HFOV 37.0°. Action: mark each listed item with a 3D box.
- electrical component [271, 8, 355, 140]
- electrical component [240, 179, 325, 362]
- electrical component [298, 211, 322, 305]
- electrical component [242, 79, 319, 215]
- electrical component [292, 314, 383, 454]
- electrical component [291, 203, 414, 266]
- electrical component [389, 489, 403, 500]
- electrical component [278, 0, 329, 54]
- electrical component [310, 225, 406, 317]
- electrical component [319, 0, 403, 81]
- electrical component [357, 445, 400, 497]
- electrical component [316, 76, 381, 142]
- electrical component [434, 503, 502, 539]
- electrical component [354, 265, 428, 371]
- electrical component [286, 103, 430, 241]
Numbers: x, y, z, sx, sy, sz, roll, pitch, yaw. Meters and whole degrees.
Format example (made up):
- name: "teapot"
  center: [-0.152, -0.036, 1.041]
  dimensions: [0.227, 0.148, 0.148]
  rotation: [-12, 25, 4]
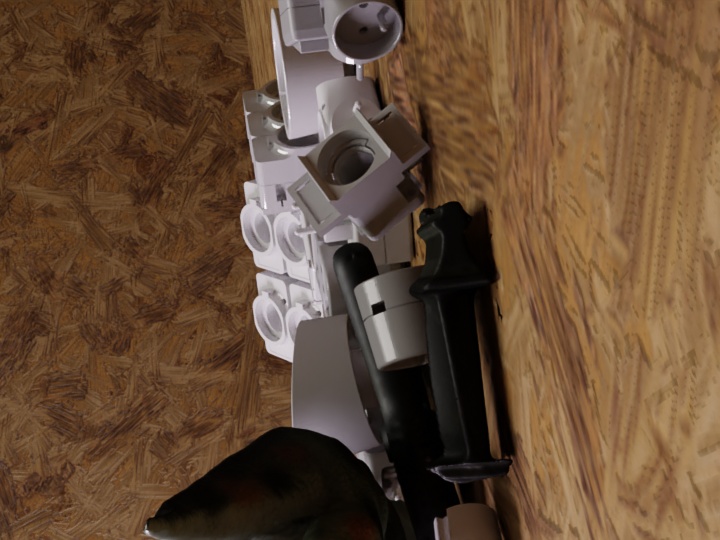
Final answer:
- name: "electrical component"
  center: [-0.037, -0.166, 0.894]
  dimensions: [0.108, 0.060, 0.108]
  rotation: [172, 90, -84]
- name: "electrical component"
  center: [-0.057, 0.003, 1.074]
  dimensions: [0.105, 0.060, 0.186]
  rotation: [16, 119, 46]
- name: "electrical component"
  center: [-0.016, -0.017, 0.896]
  dimensions: [0.061, 0.061, 0.096]
  rotation: [91, 169, -58]
- name: "electrical component"
  center: [-0.057, -0.121, 1.001]
  dimensions: [0.150, 0.089, 0.061]
  rotation: [-107, 11, -55]
- name: "electrical component"
  center: [-0.020, 0.080, 0.719]
  dimensions: [0.099, 0.064, 0.099]
  rotation: [-15, -90, -83]
- name: "electrical component"
  center: [-0.007, -0.039, 0.723]
  dimensions: [0.047, 0.077, 0.065]
  rotation: [-111, 14, -65]
- name: "electrical component"
  center: [0.029, 0.200, 0.853]
  dimensions: [0.077, 0.044, 0.079]
  rotation: [-107, 12, -55]
- name: "electrical component"
  center: [-0.024, -0.184, 0.753]
  dimensions: [0.096, 0.062, 0.061]
  rotation: [-129, 32, -78]
- name: "electrical component"
  center: [0.000, 0.000, 0.785]
  dimensions: [0.095, 0.059, 0.053]
  rotation: [-109, 12, -59]
- name: "electrical component"
  center: [-0.002, -0.157, 0.675]
  dimensions: [0.079, 0.043, 0.077]
  rotation: [89, 170, -48]
- name: "electrical component"
  center: [0.021, 0.115, 0.785]
  dimensions: [0.089, 0.050, 0.055]
  rotation: [-108, 12, -57]
- name: "electrical component"
  center: [-0.004, -0.099, 0.764]
  dimensions: [0.079, 0.044, 0.077]
  rotation: [138, 124, -82]
- name: "electrical component"
  center: [0.058, 0.150, 0.558]
  dimensions: [0.040, 0.040, 0.046]
  rotation: [89, 176, -47]
- name: "electrical component"
  center: [0.029, 0.027, 0.596]
  dimensions: [0.055, 0.055, 0.047]
  rotation: [108, 149, -76]
- name: "electrical component"
  center: [0.004, -0.053, 0.633]
  dimensions: [0.042, 0.081, 0.064]
  rotation: [55, -174, 36]
